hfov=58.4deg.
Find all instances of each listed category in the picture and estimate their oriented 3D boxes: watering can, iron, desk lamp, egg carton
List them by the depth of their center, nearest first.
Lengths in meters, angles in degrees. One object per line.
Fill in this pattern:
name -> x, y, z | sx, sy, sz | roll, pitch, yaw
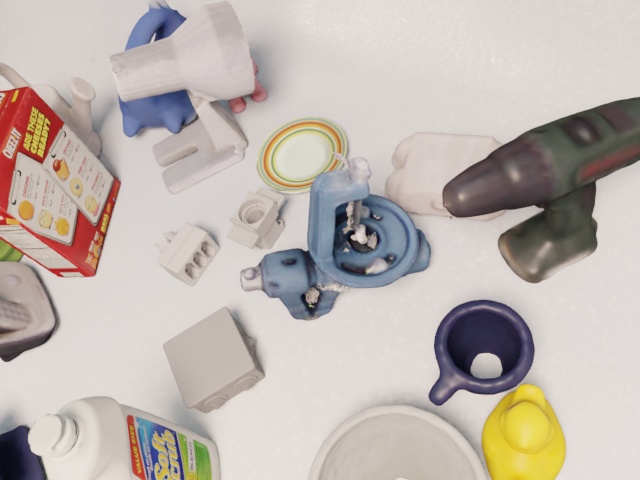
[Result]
egg carton -> 0.156, -0.075, 0.697 | 0.150, 0.069, 0.107 | 7, 64, 20
desk lamp -> -0.170, -0.192, 0.772 | 0.203, 0.214, 0.117 | -29, 57, -1
watering can -> -0.418, -0.189, 0.855 | 0.173, 0.194, 0.100 | -38, 58, -6
iron -> -0.250, -0.291, 0.894 | 0.118, 0.142, 0.258 | -2, 61, 16

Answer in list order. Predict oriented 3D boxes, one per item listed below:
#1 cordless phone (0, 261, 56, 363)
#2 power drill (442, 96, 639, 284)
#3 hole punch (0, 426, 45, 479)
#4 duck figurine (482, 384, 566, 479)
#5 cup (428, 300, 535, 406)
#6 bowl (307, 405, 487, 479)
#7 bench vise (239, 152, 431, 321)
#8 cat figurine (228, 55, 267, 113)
cordless phone -> -0.436, 0.066, 0.722 | 0.094, 0.185, 0.147 | -40, 58, -7
power drill -> 0.231, -0.041, 0.574 | 0.229, 0.209, 0.075 | -30, 57, -1
hole punch -> -0.386, 0.270, 0.648 | 0.101, 0.091, 0.108 | -37, 58, -6
duck figurine -> 0.190, 0.184, 0.532 | 0.077, 0.086, 0.104 | 8, 64, 20
cup -> 0.154, 0.127, 0.569 | 0.118, 0.095, 0.091 | -45, 59, -11
bowl -> 0.075, 0.245, 0.538 | 0.167, 0.075, 0.167 | -7, 60, 13
bench vise -> 0.011, 0.010, 0.602 | 0.207, 0.220, 0.121 | -34, 58, -4
cat figurine -> -0.129, -0.258, 0.855 | 0.067, 0.118, 0.127 | -25, 58, 2
